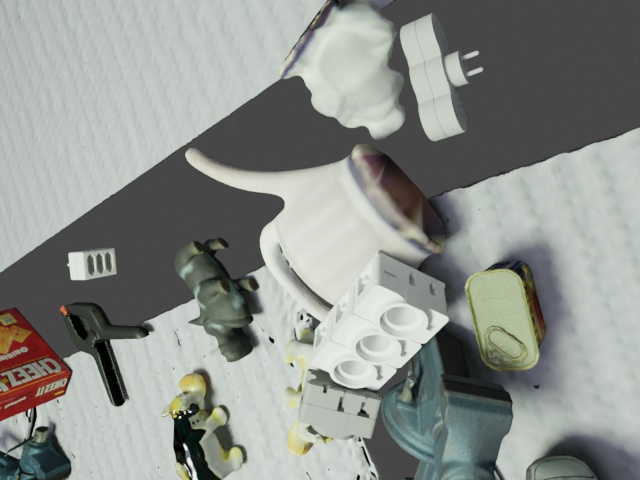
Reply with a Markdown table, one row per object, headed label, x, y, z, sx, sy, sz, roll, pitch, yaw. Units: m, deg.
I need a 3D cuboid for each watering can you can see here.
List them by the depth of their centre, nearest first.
| label | x | y | z | sx | sy | sz | roll | pitch | yaw |
| --- | --- | --- | --- | --- | --- | --- | --- | --- | --- |
| watering can | 0.002 | -0.031 | 0.622 | 0.221 | 0.105 | 0.347 | -40 | 93 | 28 |

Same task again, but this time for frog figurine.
| label | x | y | z | sx | sy | sz | roll | pitch | yaw |
| --- | --- | --- | --- | --- | --- | --- | --- | --- | --- |
| frog figurine | 0.047 | -0.205 | 0.622 | 0.158 | 0.125 | 0.136 | 35 | 106 | -16 |
